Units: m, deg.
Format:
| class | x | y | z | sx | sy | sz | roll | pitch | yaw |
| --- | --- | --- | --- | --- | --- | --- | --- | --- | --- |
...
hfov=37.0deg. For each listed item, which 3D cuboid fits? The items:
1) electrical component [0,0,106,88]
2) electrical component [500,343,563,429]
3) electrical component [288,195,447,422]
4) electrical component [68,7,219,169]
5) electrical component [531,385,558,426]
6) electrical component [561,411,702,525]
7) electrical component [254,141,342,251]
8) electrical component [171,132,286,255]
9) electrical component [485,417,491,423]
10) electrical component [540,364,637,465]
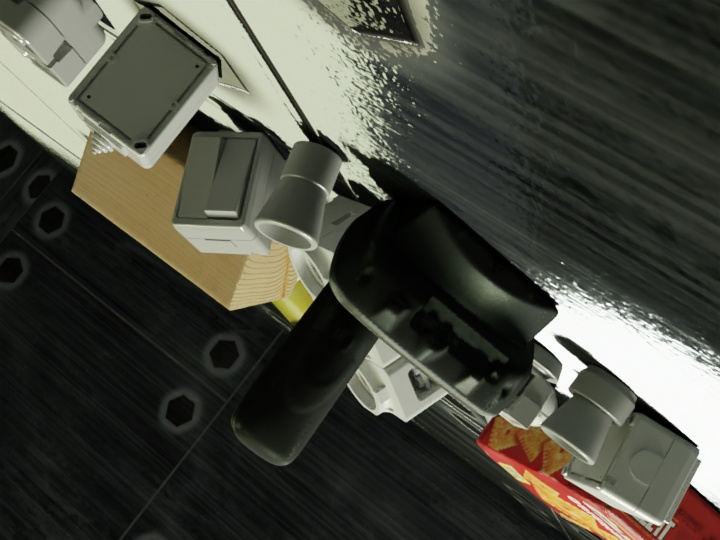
| class | x | y | z | sx | sy | sz | roll | pitch | yaw |
| --- | --- | --- | --- | --- | --- | --- | --- | --- | --- |
| electrical component | -0.236 | -0.189 | 0.813 | 0.054 | 0.059 | 0.095 | 36 | 172 | 14 |
| electrical component | 0.122 | 0.084 | 0.818 | 0.066 | 0.055 | 0.048 | 38 | 172 | -5 |
| electrical component | 0.006 | 0.030 | 0.805 | 0.089 | 0.062 | 0.150 | 26 | 143 | 58 |
| electrical component | -0.146 | -0.113 | 0.714 | 0.062 | 0.096 | 0.061 | 38 | 173 | -2 |
| electrical component | 0.148 | 0.113 | 0.917 | 0.043 | 0.043 | 0.062 | 29 | 170 | 49 |
| electrical component | 0.195 | 0.141 | 0.781 | 0.061 | 0.061 | 0.096 | 31 | 173 | -5 |
| electrical component | -0.038 | -0.051 | 0.704 | 0.044 | 0.065 | 0.044 | 19 | 164 | 6 |
| electrical component | -0.098 | -0.066 | 0.818 | 0.062 | 0.096 | 0.061 | 3 | 159 | 20 |
| electrical component | 0.135 | 0.128 | 1.079 | 0.044 | 0.044 | 0.065 | 29 | 164 | 48 |
| electrical component | 0.158 | 0.099 | 0.741 | 0.045 | 0.055 | 0.045 | 38 | 173 | 5 |
